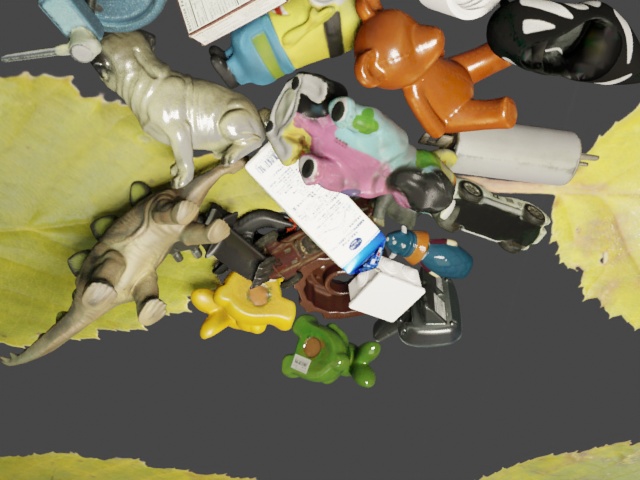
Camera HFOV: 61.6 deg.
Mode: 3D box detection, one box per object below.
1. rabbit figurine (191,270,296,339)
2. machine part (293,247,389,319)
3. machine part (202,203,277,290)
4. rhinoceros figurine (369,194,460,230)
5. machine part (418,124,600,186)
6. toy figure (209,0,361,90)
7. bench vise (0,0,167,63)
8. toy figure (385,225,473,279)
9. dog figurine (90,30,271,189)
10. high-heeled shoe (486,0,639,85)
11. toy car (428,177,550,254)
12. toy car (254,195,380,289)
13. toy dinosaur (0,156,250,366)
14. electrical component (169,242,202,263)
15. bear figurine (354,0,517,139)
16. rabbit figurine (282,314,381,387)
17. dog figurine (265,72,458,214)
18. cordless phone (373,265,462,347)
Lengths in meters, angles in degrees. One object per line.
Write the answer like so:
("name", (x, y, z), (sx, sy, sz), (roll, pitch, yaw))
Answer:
("rabbit figurine", (-0.129, 0.116, 0.911), (0.162, 0.122, 0.173), (-15, 167, -19))
("machine part", (0.039, 0.062, 0.910), (0.179, 0.056, 0.179), (-1, 134, -1))
("machine part", (-0.126, 0.011, 0.793), (0.139, 0.039, 0.084), (40, 106, 18))
("rhinoceros figurine", (0.105, -0.079, 0.744), (0.190, 0.073, 0.112), (38, 108, -6))
("machine part", (0.252, -0.119, 0.723), (0.243, 0.079, 0.079), (5, 133, -5))
("toy figure", (-0.035, -0.231, 0.613), (0.180, 0.082, 0.089), (-26, 156, 13))
("bench vise", (-0.220, -0.264, 0.486), (0.129, 0.241, 0.223), (-14, 148, 8))
("toy figure", (0.171, 0.020, 0.868), (0.154, 0.064, 0.058), (21, 168, -13))
("dog figurine", (-0.163, -0.183, 0.658), (0.172, 0.121, 0.190), (-30, 115, -16))
("high-heeled shoe", (0.292, -0.204, 0.594), (0.249, 0.145, 0.086), (16, 132, -13))
("toy car", (0.256, -0.037, 0.817), (0.202, 0.056, 0.073), (17, 125, -17))
("toy car", (-0.002, -0.002, 0.807), (0.202, 0.053, 0.089), (-27, 97, 6))
("toy dinosaur", (-0.279, 0.036, 0.760), (0.471, 0.199, 0.105), (-44, 126, -5))
("electrical component", (-0.231, -0.002, 0.871), (0.063, 0.021, 0.093), (-11, 133, 11))
("bear figurine", (0.126, -0.195, 0.594), (0.132, 0.120, 0.195), (-8, 160, 33))
("rabbit figurine", (0.038, 0.214, 1.019), (0.159, 0.121, 0.170), (3, 166, 32))
("dog figurine", (0.064, -0.104, 0.647), (0.219, 0.192, 0.108), (14, 114, -38))
("cordless phone", (0.150, 0.142, 0.924), (0.088, 0.147, 0.184), (34, 125, -18))
